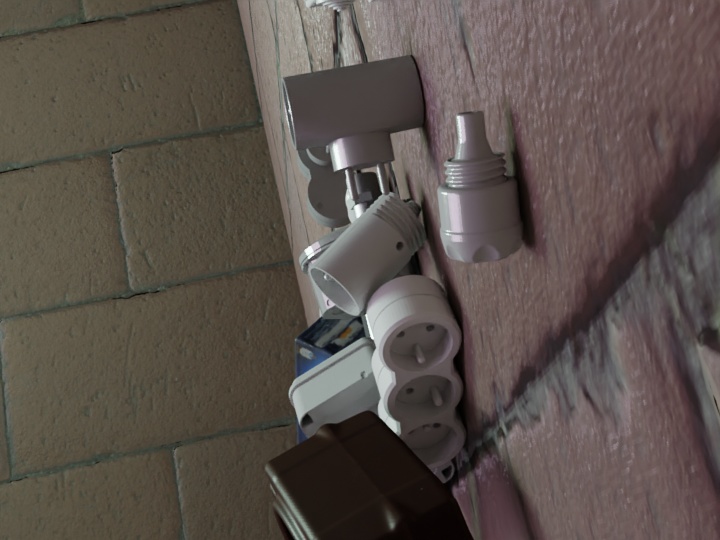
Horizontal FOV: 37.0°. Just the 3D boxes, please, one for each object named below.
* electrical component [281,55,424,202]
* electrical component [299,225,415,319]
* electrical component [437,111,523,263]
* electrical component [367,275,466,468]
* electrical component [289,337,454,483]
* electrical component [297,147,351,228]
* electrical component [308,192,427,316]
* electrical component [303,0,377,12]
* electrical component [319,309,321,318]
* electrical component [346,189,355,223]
[{"bbox_3d":[-0.001,-0.081,0.634,0.043,0.077,0.079,167,91,-84],"label":"electrical component"},{"bbox_3d":[0.000,0.000,0.780,0.080,0.080,0.051,98,154,-73],"label":"electrical component"},{"bbox_3d":[0.049,-0.036,0.451,0.035,0.035,0.061,-124,25,-75],"label":"electrical component"},{"bbox_3d":[0.033,0.058,0.701,0.073,0.052,0.138,-108,9,-51],"label":"electrical component"},{"bbox_3d":[0.008,0.115,0.783,0.113,0.078,0.057,57,-178,-24],"label":"electrical component"},{"bbox_3d":[-0.032,-0.113,0.992,0.073,0.052,0.138,108,150,-78],"label":"electrical component"},{"bbox_3d":[0.010,-0.014,0.689,0.043,0.081,0.043,39,161,16],"label":"electrical component"},{"bbox_3d":[-0.015,-0.209,0.654,0.100,0.048,0.099,-136,35,-79],"label":"electrical component"},{"bbox_3d":[-0.001,0.049,0.964,0.096,0.062,0.061,157,101,-84],"label":"electrical component"},{"bbox_3d":[0.008,-0.045,0.837,0.061,0.035,0.035,83,173,-59],"label":"electrical component"}]
